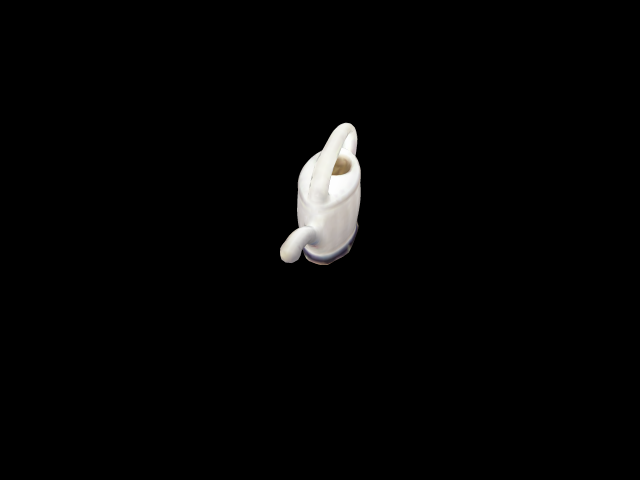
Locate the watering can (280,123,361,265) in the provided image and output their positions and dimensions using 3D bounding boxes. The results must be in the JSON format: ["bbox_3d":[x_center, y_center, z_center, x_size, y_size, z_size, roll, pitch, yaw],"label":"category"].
[{"bbox_3d":[0.003,-0.043,0.850,0.104,0.356,0.219,13,-42,12],"label":"watering can"}]
